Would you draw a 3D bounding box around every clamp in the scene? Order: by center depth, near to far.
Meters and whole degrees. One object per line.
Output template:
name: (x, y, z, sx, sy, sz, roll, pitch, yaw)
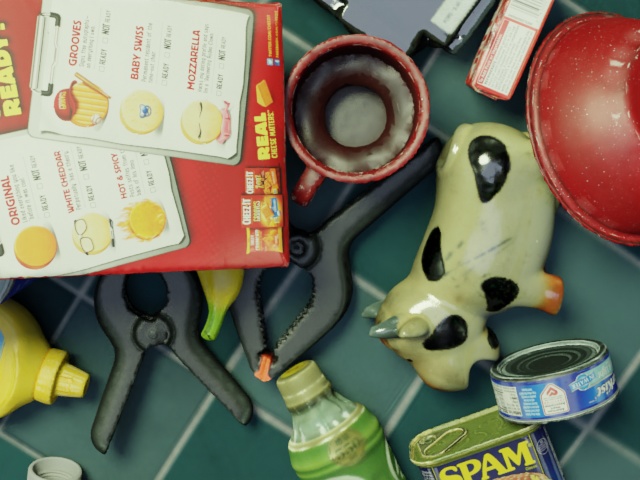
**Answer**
clamp: (-0.005, 0.001, 0.770, 0.164, 0.036, 0.210, 9, 97, 2)
clamp: (-0.130, 0.075, 0.787, 0.120, 0.039, 0.171, -20, 93, -10)

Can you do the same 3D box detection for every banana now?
banana: (-0.113, -0.022, 0.751, 0.069, 0.037, 0.198, -36, 71, -21)

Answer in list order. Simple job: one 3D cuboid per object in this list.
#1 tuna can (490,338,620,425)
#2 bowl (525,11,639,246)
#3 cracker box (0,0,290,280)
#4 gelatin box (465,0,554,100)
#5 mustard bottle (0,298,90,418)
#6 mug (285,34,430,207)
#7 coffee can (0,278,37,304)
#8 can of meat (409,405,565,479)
tuna can: (0.164, 0.099, 0.753, 0.086, 0.086, 0.034, -14, 97, 6)
bowl: (0.212, -0.080, 0.690, 0.161, 0.055, 0.162, 6, 77, -28)
cracker box: (-0.129, -0.061, 0.640, 0.213, 0.072, 0.164, -2, 91, -20)
gelatin box: (0.128, -0.140, 0.718, 0.030, 0.073, 0.089, 23, 102, 0)
mustard bottle: (-0.264, 0.082, 0.789, 0.191, 0.058, 0.096, 16, 102, 1)
mug: (0.017, -0.073, 0.705, 0.093, 0.081, 0.117, 30, 92, 0)
coffee can: (-0.236, -0.005, 0.729, 0.103, 0.140, 0.103, 1, 100, 3)
can of meat: (0.128, 0.175, 0.784, 0.102, 0.057, 0.084, -21, 101, 7)
